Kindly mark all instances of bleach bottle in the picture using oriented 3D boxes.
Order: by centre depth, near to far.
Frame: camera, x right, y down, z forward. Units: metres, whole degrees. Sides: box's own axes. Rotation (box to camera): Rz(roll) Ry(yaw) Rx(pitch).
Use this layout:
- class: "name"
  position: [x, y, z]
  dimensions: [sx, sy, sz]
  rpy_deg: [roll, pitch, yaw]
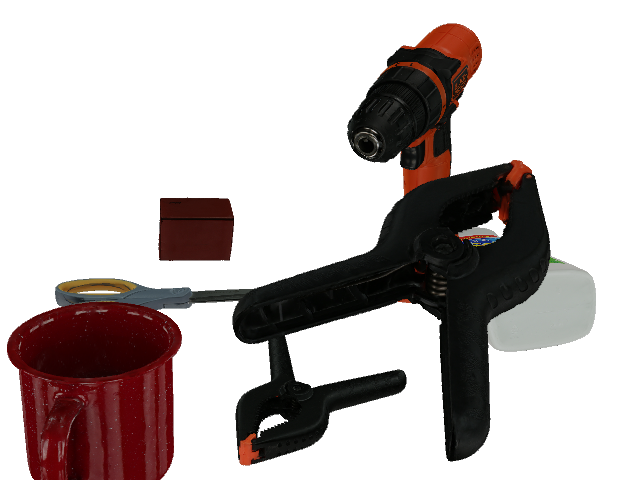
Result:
- class: "bleach bottle"
  position: [0.148, 0.029, 0.979]
  dimensions: [0.102, 0.068, 0.251]
  rpy_deg: [-5, 14, -15]

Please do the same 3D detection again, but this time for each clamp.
- class: "clamp"
  position: [0.059, 0.023, 0.479]
  dimensions: [0.120, 0.039, 0.171]
  rpy_deg: [38, 56, 24]
- class: "clamp"
  position: [-0.014, 0.164, 1.090]
  dimensions: [0.165, 0.036, 0.209]
  rpy_deg: [12, 29, 18]

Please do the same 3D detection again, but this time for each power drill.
- class: "power drill"
  position: [0.068, -0.049, 0.791]
  dimensions: [0.057, 0.188, 0.184]
  rpy_deg: [18, 37, 21]

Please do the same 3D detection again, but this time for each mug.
- class: "mug"
  position: [-0.124, 0.095, 0.580]
  dimensions: [0.093, 0.081, 0.117]
  rpy_deg: [4, 23, 4]

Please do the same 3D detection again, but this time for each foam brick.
- class: "foam brick"
  position: [-0.134, -0.013, 1.145]
  dimensions: [0.078, 0.051, 0.053]
  rpy_deg: [0, 26, -9]

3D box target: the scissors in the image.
- class: "scissors"
  position: [-0.127, 0.054, 0.857]
  dimensions: [0.202, 0.016, 0.096]
  rpy_deg: [3, 22, 14]
